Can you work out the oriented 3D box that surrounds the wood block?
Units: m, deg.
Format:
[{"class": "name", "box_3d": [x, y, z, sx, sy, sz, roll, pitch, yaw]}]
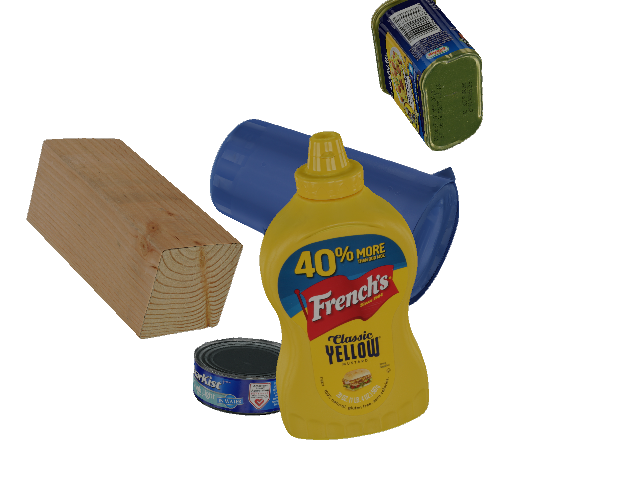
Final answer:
[{"class": "wood block", "box_3d": [-0.175, -0.009, 0.982, 0.090, 0.091, 0.206, -6, 34, -45]}]

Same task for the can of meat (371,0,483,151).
[{"class": "can of meat", "box_3d": [0.087, -0.134, 0.850, 0.057, 0.084, 0.102, -24, -38, -8]}]

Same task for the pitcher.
[{"class": "pitcher", "box_3d": [0.006, -0.029, 1.085, 0.243, 0.145, 0.149, 23, 27, 23]}]

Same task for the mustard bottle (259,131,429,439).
[{"class": "mustard bottle", "box_3d": [0.013, 0.027, 0.657, 0.096, 0.191, 0.058, -9, 22, -5]}]

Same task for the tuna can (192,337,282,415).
[{"class": "tuna can", "box_3d": [-0.059, 0.107, 0.847, 0.086, 0.034, 0.086, 5, 14, -1]}]
